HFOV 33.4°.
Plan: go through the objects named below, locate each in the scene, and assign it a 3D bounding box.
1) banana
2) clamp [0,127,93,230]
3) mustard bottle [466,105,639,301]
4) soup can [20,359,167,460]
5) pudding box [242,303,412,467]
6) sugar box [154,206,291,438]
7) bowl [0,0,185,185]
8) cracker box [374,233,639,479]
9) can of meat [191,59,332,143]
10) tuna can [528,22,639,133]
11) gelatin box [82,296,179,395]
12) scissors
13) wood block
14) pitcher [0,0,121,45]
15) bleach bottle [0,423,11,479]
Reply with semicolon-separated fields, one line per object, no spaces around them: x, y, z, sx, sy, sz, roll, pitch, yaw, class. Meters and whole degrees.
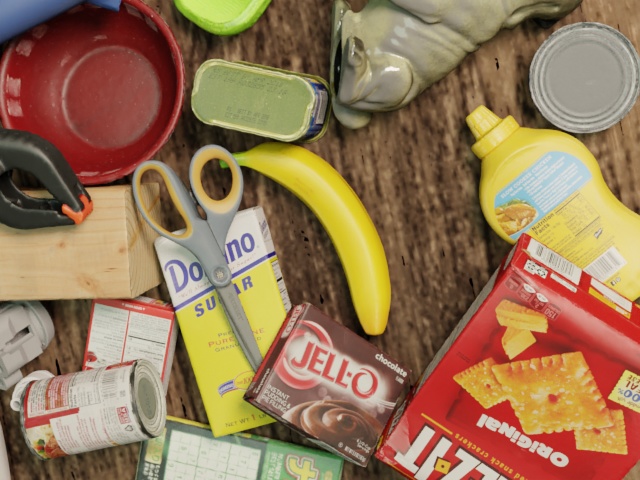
0.005;-0.014;0.882;0.070;0.037;0.198;-41;90;7;banana
-0.253;-0.067;0.814;0.171;0.039;0.120;18;122;-2;clamp
0.183;-0.029;0.843;0.096;0.058;0.191;-41;89;16;mustard bottle
-0.187;0.140;0.885;0.102;0.068;0.068;-13;94;12;soup can
0.006;0.117;0.862;0.113;0.039;0.090;35;72;-20;pudding box
-0.069;0.068;0.899;0.093;0.048;0.176;-17;95;8;sugar box
-0.182;-0.123;0.885;0.162;0.055;0.162;-1;87;10;bowl
0.165;0.128;0.827;0.164;0.072;0.214;33;118;5;cracker box
-0.046;-0.112;0.857;0.102;0.084;0.057;13;98;7;can of meat
0.207;-0.127;0.841;0.086;0.033;0.086;1;96;9;tuna can
-0.164;0.093;0.925;0.073;0.030;0.089;12;101;7;gelatin box
-0.071;0.010;0.862;0.096;0.016;0.201;-39;102;-9;scissors
-0.245;0.000;0.897;0.206;0.090;0.090;-2;96;9;wood block
-0.286;-0.210;0.816;0.243;0.145;0.149;-26;75;11;pitcher
-0.316;0.202;0.945;0.102;0.068;0.251;2;94;8;bleach bottle
